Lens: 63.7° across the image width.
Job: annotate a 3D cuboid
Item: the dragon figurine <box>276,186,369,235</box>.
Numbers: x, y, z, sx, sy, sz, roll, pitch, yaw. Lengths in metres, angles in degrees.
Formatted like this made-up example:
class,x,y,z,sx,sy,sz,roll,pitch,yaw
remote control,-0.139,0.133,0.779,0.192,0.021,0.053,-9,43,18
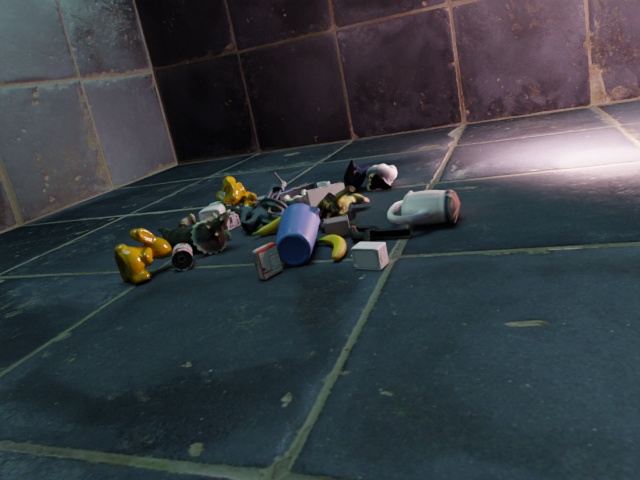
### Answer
class,x,y,z,sx,sy,sz,roll,pitch,yaw
dragon figurine,0.006,-0.094,1.875,0.413,0.122,0.241,-21,1,-17

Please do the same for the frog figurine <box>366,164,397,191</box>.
class,x,y,z,sx,sy,sz,roll,pitch,yaw
frog figurine,0.272,-0.283,2.221,0.136,0.121,0.163,-23,18,38

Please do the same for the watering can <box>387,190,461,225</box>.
class,x,y,z,sx,sy,sz,roll,pitch,yaw
watering can,0.345,-0.117,1.676,0.224,0.102,0.353,-3,19,23
